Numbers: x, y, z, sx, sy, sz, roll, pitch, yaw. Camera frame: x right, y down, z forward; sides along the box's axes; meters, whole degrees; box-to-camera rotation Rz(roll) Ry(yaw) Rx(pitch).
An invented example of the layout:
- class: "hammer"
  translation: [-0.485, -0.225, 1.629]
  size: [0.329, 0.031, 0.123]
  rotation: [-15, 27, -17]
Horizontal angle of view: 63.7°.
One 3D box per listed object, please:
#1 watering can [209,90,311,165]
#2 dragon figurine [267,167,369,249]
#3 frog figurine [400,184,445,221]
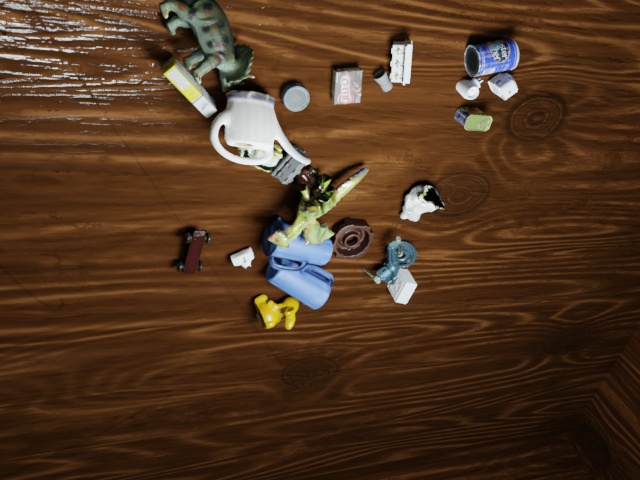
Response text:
- class: "watering can"
  translation: [-0.175, -0.337, 1.572]
  size: [0.348, 0.104, 0.224]
  rotation: [1, 91, -36]
- class: "dragon figurine"
  translation: [0.005, -0.090, 1.782]
  size: [0.414, 0.124, 0.237]
  rotation: [-24, 138, -23]
- class: "frog figurine"
  translation: [0.377, -0.138, 1.954]
  size: [0.137, 0.124, 0.157]
  rotation: [1, 160, -29]
